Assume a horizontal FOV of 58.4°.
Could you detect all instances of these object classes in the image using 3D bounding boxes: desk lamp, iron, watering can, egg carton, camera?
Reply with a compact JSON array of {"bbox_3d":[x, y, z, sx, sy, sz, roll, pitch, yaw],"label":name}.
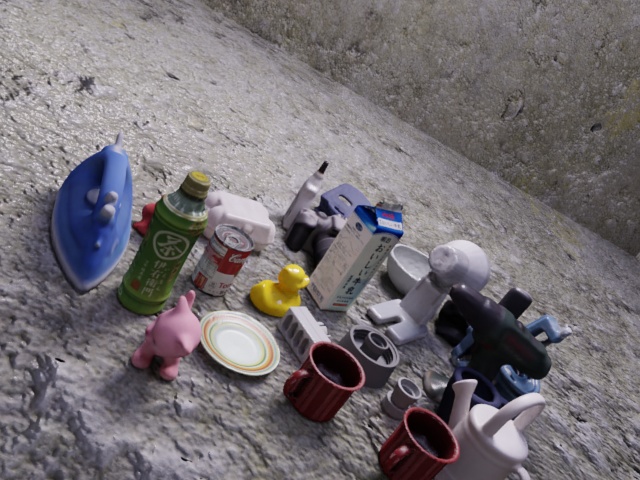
[{"bbox_3d":[0.231,0.095,1.154,0.117,0.213,0.204,45,27,26],"label":"desk lamp"},{"bbox_3d":[-0.323,-0.053,0.855,0.119,0.141,0.257,18,28,-29],"label":"iron"},{"bbox_3d":[0.249,0.286,0.843,0.172,0.194,0.101,43,27,23],"label":"watering can"},{"bbox_3d":[-0.160,-0.036,1.104,0.151,0.069,0.107,15,30,-34],"label":"egg carton"},{"bbox_3d":[0.011,0.004,1.196,0.143,0.100,0.136,26,25,-15],"label":"camera"}]

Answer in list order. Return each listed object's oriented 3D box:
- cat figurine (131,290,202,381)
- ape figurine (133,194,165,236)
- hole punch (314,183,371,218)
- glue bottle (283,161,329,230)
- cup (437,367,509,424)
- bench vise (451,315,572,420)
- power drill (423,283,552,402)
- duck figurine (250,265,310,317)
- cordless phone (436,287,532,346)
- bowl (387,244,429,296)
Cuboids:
[{"bbox_3d":[-0.185,0.114,0.737,0.067,0.117,0.128,27,25,-11],"label":"cat figurine"},{"bbox_3d":[-0.262,-0.041,0.964,0.076,0.092,0.077,18,28,-29],"label":"ape figurine"},{"bbox_3d":[0.059,-0.082,1.425,0.108,0.091,0.101,43,27,23],"label":"hole punch"},{"bbox_3d":[-0.027,-0.101,1.259,0.037,0.173,0.078,27,25,-11],"label":"glue bottle"},{"bbox_3d":[0.254,0.283,0.974,0.118,0.095,0.091,28,25,-11],"label":"cup"},{"bbox_3d":[0.358,0.205,1.093,0.207,0.219,0.122,45,27,26],"label":"bench vise"},{"bbox_3d":[0.278,0.204,1.013,0.230,0.208,0.075,29,25,-8],"label":"power drill"},{"bbox_3d":[-0.063,0.079,0.986,0.105,0.086,0.077,7,35,-44],"label":"duck figurine"},{"bbox_3d":[0.349,0.152,1.223,0.147,0.185,0.094,36,25,8],"label":"cordless phone"},{"bbox_3d":[0.215,0.088,1.315,0.168,0.074,0.167,27,25,-13],"label":"bowl"}]
